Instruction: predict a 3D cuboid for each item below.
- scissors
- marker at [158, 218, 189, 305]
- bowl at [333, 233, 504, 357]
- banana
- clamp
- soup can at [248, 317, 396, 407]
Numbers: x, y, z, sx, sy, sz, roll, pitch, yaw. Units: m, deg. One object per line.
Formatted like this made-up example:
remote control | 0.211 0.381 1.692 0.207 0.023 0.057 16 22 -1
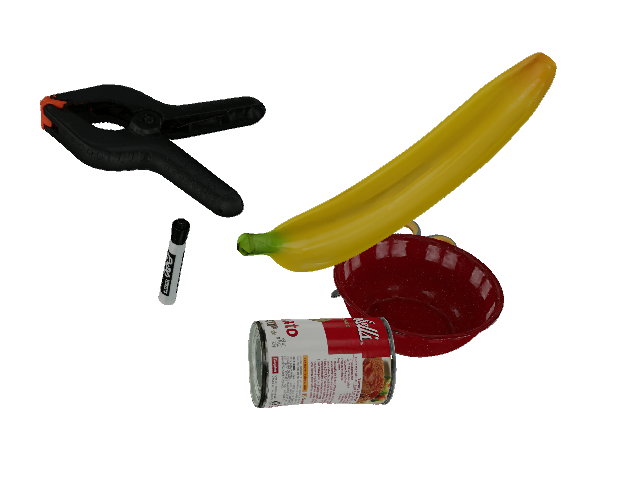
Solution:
scissors | 0.067 0.015 1.200 0.201 0.016 0.096 -12 42 -35
marker | -0.156 0.023 1.139 0.020 0.121 0.020 10 43 -9
bowl | 0.088 0.061 1.010 0.162 0.055 0.162 6 34 -4
banana | 0.048 -0.034 0.596 0.198 0.037 0.069 -33 -12 -1
clamp | -0.124 -0.086 0.818 0.171 0.039 0.120 20 43 0
soup can | 0.000 0.094 0.818 0.102 0.068 0.068 0 0 -13
